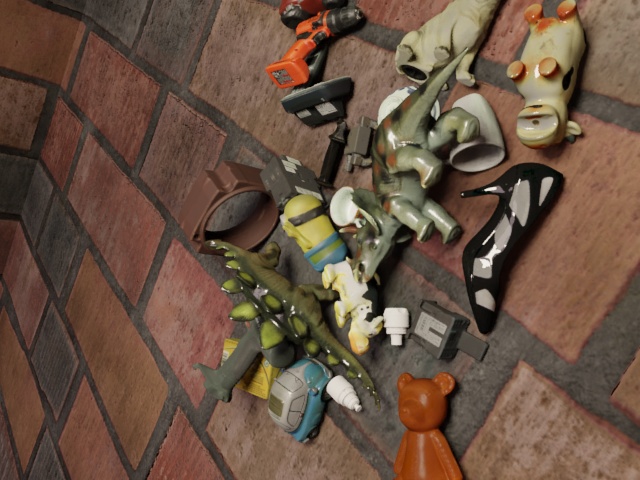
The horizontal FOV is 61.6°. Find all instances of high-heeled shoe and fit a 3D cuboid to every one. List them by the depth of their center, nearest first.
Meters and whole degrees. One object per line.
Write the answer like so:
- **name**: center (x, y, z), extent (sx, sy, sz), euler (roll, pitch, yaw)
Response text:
- **high-heeled shoe**: center (0.286, 0.014, 0.790), extent (0.145, 0.086, 0.248), euler (-6, 101, 9)

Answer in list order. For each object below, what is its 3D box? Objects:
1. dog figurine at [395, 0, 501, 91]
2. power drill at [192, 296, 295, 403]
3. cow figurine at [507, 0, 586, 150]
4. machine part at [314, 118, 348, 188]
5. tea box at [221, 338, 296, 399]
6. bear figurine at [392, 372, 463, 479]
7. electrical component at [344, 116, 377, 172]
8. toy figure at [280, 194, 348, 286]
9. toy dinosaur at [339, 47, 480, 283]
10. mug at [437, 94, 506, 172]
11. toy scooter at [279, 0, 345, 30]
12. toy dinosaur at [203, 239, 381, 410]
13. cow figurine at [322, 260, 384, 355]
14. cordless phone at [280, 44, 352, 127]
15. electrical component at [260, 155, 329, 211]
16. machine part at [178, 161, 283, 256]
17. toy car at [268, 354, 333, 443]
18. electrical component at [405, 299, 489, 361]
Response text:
- **dog figurine**: center (0.218, -0.363, 0.899), extent (0.173, 0.121, 0.190), euler (19, 82, 42)
- **power drill**: center (-0.156, 0.208, 1.084), extent (0.207, 0.085, 0.232), euler (-43, 41, -6)
- **cow figurine**: center (0.320, -0.216, 0.753), extent (0.086, 0.127, 0.195), euler (6, 72, 45)
- **machine part**: center (0.025, -0.172, 1.073), extent (0.084, 0.039, 0.138), euler (-114, 39, -68)
- **tea box**: center (-0.135, 0.270, 1.145), extent (0.170, 0.068, 0.098), euler (6, 87, 45)
- **bear figurine**: center (0.148, 0.303, 0.812), extent (0.120, 0.132, 0.195), euler (-8, 83, 41)
- **electrical component**: center (0.081, -0.183, 1.031), extent (0.078, 0.045, 0.102), euler (173, 107, -74)
- **toy figure**: center (-0.002, -0.003, 1.020), extent (0.089, 0.082, 0.180), euler (-39, 89, -6)
- **toy dinosaur**: center (0.129, -0.114, 0.829), extent (0.192, 0.131, 0.404), euler (35, 133, 37)
- **mug**: center (0.235, -0.168, 0.851), extent (0.110, 0.080, 0.107), euler (-23, 56, 46)
- **toy scooter**: center (-0.015, -0.547, 1.173), extent (0.184, 0.075, 0.135), euler (-5, 80, 42)
- **toy dinosaur**: center (-0.054, 0.130, 0.995), extent (0.472, 0.198, 0.105), euler (34, 117, 19)
- **cow figurine**: center (0.071, 0.112, 0.936), extent (0.068, 0.098, 0.167), euler (100, 152, -65)
- **cordless phone**: center (0.008, -0.341, 1.118), extent (0.147, 0.088, 0.184), euler (-6, 60, 45)
- **electrical component**: center (-0.056, -0.113, 1.103), extent (0.058, 0.115, 0.134), euler (-45, 50, 26)
- **machine part**: center (-0.186, -0.060, 1.163), extent (0.087, 0.201, 0.201), euler (50, 117, 36)
- **toy car**: center (-0.050, 0.304, 1.028), extent (0.109, 0.103, 0.161), euler (24, 98, 46)
- **electrical component**: center (0.199, 0.150, 0.843), extent (0.119, 0.047, 0.074), euler (34, 107, 45)
